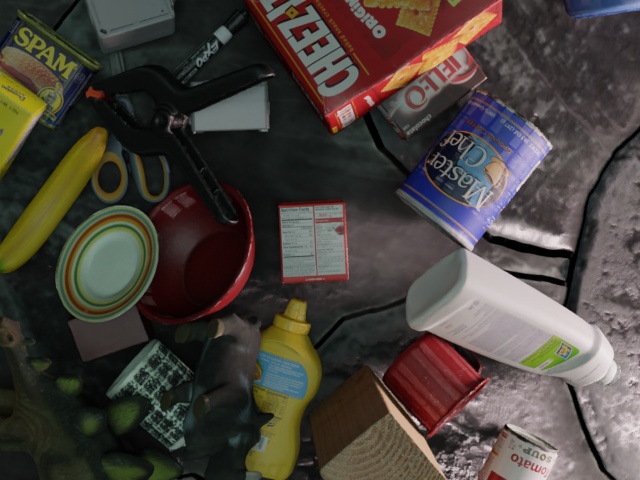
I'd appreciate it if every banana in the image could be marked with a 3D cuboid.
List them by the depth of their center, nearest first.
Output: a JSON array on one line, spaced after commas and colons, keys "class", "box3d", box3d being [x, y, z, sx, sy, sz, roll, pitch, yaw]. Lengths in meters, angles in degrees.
[{"class": "banana", "box3d": [-0.283, -0.036, 1.123, 0.037, 0.070, 0.198, 36, 87, -18]}]

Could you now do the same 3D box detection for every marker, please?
[{"class": "marker", "box3d": [-0.121, -0.201, 1.140, 0.121, 0.020, 0.020, -44, 97, 1]}]

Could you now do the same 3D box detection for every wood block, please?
[{"class": "wood block", "box3d": [0.053, 0.211, 1.101, 0.090, 0.206, 0.091, -40, 97, 1]}]

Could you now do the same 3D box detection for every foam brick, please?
[{"class": "foam brick", "box3d": [-0.225, 0.094, 1.148, 0.078, 0.053, 0.051, -19, 97, -1]}]

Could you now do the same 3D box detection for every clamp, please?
[{"class": "clamp", "box3d": [-0.149, -0.111, 1.084, 0.210, 0.036, 0.164, 15, 103, 24]}]

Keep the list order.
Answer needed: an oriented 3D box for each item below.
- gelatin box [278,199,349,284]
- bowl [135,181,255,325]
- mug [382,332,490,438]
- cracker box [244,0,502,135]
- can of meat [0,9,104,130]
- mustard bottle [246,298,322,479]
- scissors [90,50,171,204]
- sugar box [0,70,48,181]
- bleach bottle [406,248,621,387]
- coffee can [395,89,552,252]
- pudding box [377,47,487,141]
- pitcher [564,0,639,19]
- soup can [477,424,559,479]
[{"class": "gelatin box", "box3d": [-0.008, 0.001, 1.164, 0.073, 0.030, 0.089, -3, 96, -2]}, {"class": "bowl", "box3d": [-0.124, 0.020, 1.121, 0.162, 0.162, 0.055, -50, 141, 2]}, {"class": "mug", "box3d": [0.130, 0.148, 1.159, 0.081, 0.093, 0.117, 46, 50, 15]}, {"class": "cracker box", "box3d": [0.054, -0.237, 1.096, 0.213, 0.072, 0.164, -34, 75, 0]}, {"class": "can of meat", "box3d": [-0.292, -0.176, 1.113, 0.102, 0.057, 0.084, 36, 96, -5]}, {"class": "mustard bottle", "box3d": [-0.050, 0.157, 1.162, 0.096, 0.058, 0.192, 18, 95, 11]}, {"class": "scissors", "box3d": [-0.224, -0.127, 1.143, 0.096, 0.016, 0.202, -24, 88, 9]}, {"class": "sugar box", "box3d": [-0.364, -0.095, 1.094, 0.093, 0.048, 0.176, 36, 113, -6]}, {"class": "bleach bottle", "box3d": [0.220, 0.101, 1.155, 0.250, 0.068, 0.103, 28, 132, -22]}, {"class": "coffee can", "box3d": [0.162, -0.073, 1.129, 0.103, 0.103, 0.140, 38, 93, -7]}, {"class": "pudding box", "box3d": [0.108, -0.175, 1.147, 0.113, 0.039, 0.090, -38, 97, 1]}, {"class": "pitcher", "box3d": [0.285, -0.354, 1.097, 0.149, 0.144, 0.243, -3, 101, 30]}, {"class": "soup can", "box3d": [0.214, 0.265, 1.187, 0.068, 0.068, 0.102, 25, 93, -6]}]
